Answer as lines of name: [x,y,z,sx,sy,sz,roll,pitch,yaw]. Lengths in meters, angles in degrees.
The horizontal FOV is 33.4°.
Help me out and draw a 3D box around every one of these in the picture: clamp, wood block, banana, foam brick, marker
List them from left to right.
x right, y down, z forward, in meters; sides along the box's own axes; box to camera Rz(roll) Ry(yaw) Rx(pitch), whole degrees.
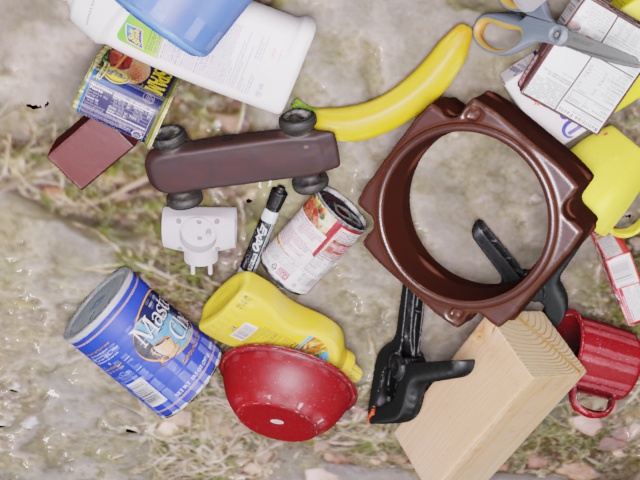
foam brick: [-0.230,-0.099,1.091,0.078,0.053,0.051,-37,111,16]
marker: [-0.063,-0.006,1.155,0.020,0.020,0.121,19,114,-10]
banana: [0.072,-0.147,1.078,0.198,0.037,0.069,-24,115,11]
clamp: [0.101,0.141,1.167,0.036,0.165,0.210,4,126,-23]
wood block: [0.182,0.180,1.172,0.090,0.091,0.206,2,134,-38]
clamp: [0.240,0.044,1.166,0.120,0.039,0.171,-5,123,22]

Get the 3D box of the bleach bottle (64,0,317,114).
bleach bottle: [-0.137,-0.212,1.033,0.250,0.068,0.103,21,110,-7]

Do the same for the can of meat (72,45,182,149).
can of meat: [-0.188,-0.143,1.044,0.084,0.102,0.057,25,114,-10]

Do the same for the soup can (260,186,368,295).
soup can: [-0.007,0.001,1.132,0.068,0.068,0.102,36,111,-16]

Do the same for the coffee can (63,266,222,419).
coffee can: [-0.192,0.112,1.165,0.103,0.103,0.140,-40,110,17]

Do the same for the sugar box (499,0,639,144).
sugar box: [0.279,-0.173,1.063,0.176,0.048,0.093,-34,110,13]

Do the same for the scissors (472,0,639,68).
scissors: [0.220,-0.208,0.985,0.016,0.202,0.096,6,94,-38]

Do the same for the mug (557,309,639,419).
mug: [0.302,0.141,1.181,0.081,0.117,0.093,16,147,-13]

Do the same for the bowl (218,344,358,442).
bowl: [-0.042,0.179,1.182,0.162,0.055,0.162,11,146,7]

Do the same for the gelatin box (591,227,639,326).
gelatin box: [0.324,0.037,1.150,0.030,0.073,0.089,-21,115,10]

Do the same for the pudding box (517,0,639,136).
pudding box: [0.257,-0.170,1.020,0.090,0.039,0.114,28,114,-9]

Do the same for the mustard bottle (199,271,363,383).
mustard bottle: [-0.031,0.109,1.181,0.191,0.058,0.096,32,131,-22]

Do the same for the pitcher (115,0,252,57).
pitcher: [-0.070,-0.279,0.926,0.145,0.149,0.243,35,98,-10]
